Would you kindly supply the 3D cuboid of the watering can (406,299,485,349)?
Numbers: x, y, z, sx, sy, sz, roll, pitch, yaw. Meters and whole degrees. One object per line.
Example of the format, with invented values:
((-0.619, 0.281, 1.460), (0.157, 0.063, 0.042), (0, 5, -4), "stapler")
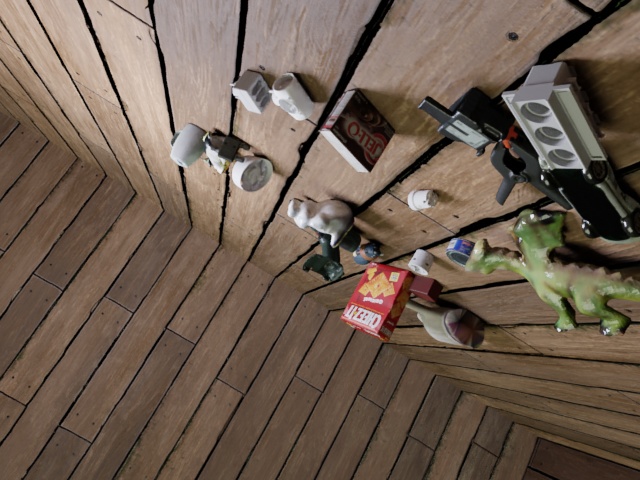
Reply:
((0.381, 0.254, 1.655), (0.346, 0.105, 0.223), (34, 164, -14), "watering can")

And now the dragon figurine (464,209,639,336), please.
((0.429, 0.042, 0.888), (0.240, 0.124, 0.407), (45, 152, -20), "dragon figurine")

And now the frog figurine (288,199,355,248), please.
((0.004, -0.066, 1.311), (0.159, 0.140, 0.120), (40, 121, -5), "frog figurine")
